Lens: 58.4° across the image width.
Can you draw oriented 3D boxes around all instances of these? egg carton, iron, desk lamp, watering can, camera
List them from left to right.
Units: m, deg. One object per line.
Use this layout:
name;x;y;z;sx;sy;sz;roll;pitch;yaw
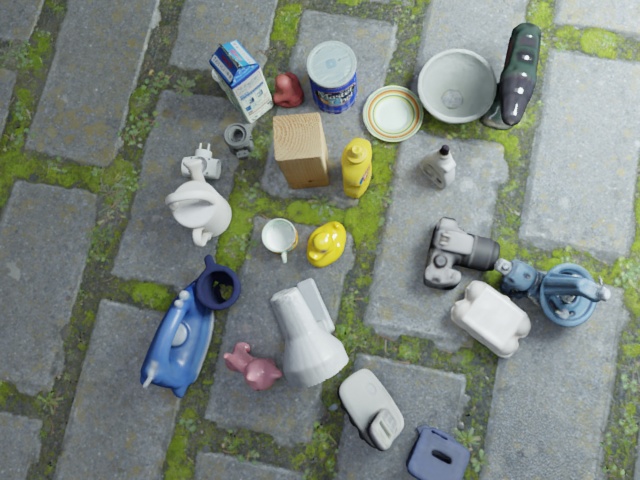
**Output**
iron;-0.290;0.183;1.155;0.118;0.141;0.258;16;81;7
watering can;-0.255;-0.077;1.172;0.101;0.194;0.173;-27;79;-1
desk lamp;-0.032;0.174;1.100;0.118;0.213;0.203;-25;79;0
camera;0.288;0.034;1.159;0.136;0.101;0.143;13;81;7
egg carton;0.343;0.157;1.149;0.150;0.069;0.107;37;84;10

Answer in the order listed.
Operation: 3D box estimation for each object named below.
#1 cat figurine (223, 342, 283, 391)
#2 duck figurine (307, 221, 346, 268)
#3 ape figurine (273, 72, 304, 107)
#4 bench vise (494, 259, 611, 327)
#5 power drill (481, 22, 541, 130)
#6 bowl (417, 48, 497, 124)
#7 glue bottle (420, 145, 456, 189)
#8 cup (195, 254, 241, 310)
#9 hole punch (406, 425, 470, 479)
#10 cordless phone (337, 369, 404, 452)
cat figurine;-0.136;0.257;1.142;0.127;0.118;0.067;27;83;9
duck figurine;0.011;0.004;1.193;0.077;0.086;0.104;35;84;10
ape figurine;-0.074;-0.334;1.257;0.078;0.092;0.076;-43;79;-4
bench vise;0.435;0.097;1.076;0.207;0.220;0.121;7;80;6
power drill;0.387;-0.305;1.158;0.075;0.208;0.230;13;81;7
bowl;0.290;-0.320;1.236;0.167;0.075;0.167;-1;80;4
glue bottle;0.245;-0.158;1.160;0.037;0.173;0.078;-42;79;-4
cup;-0.207;0.091;1.189;0.091;0.095;0.118;-22;79;0
hole punch;0.225;0.421;1.099;0.108;0.091;0.101;26;83;8
cordless phone;0.094;0.323;1.079;0.094;0.185;0.147;-37;79;-3
